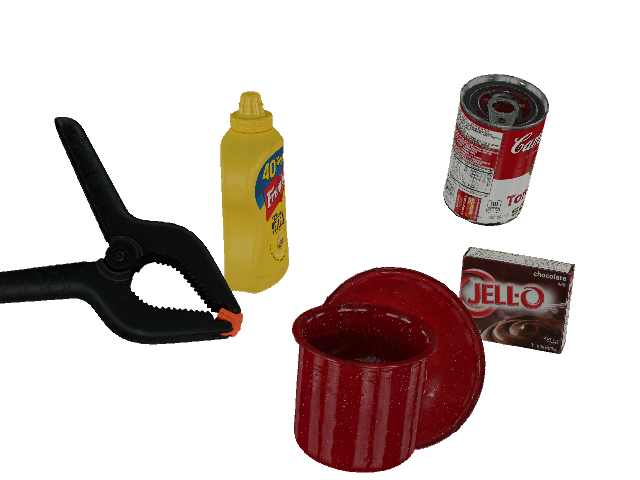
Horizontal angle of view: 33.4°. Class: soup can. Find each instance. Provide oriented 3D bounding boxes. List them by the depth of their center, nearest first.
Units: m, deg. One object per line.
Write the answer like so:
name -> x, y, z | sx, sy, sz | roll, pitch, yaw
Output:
soup can -> 0.136, -0.070, 0.844 | 0.068, 0.102, 0.068 | 2, 43, -3

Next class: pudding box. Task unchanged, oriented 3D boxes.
pudding box -> 0.200, 0.061, 1.099 | 0.114, 0.090, 0.039 | 8, 22, 17

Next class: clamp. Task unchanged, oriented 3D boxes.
clamp -> -0.149, 0.006, 0.791 | 0.210, 0.164, 0.036 | 21, -20, 0

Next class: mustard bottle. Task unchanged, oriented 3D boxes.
mustard bottle -> -0.065, -0.052, 1.050 | 0.058, 0.192, 0.096 | 7, 24, 19

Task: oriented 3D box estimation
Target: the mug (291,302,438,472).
mug -> 0.028, 0.091, 0.700 | 0.093, 0.081, 0.117 | 9, 21, 12

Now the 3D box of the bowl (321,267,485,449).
bowl -> 0.054, 0.105, 0.904 | 0.162, 0.162, 0.055 | 0, 4, 23
